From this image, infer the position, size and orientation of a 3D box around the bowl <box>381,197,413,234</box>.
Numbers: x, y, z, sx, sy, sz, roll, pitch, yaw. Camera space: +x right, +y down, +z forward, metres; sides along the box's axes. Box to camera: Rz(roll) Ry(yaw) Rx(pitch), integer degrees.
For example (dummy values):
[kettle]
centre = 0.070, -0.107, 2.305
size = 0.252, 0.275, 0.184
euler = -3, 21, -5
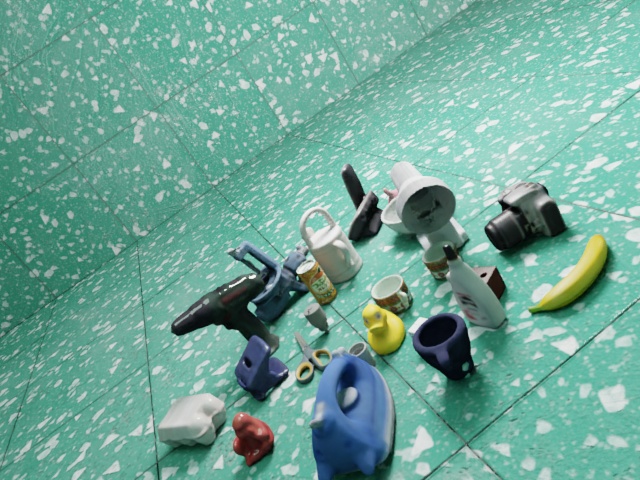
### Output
[bowl]
centre = 0.240, -0.065, 1.419
size = 0.167, 0.075, 0.167
euler = -28, 23, 13

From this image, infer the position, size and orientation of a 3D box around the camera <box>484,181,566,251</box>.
[camera]
centre = 0.390, -0.051, 1.147
size = 0.137, 0.101, 0.143
euler = -33, 22, 3

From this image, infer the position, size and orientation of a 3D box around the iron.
[iron]
centre = 0.041, 0.258, 0.935
size = 0.118, 0.142, 0.258
euler = -24, 24, 23

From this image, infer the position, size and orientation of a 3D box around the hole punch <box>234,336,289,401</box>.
[hole punch]
centre = -0.136, 0.271, 1.221
size = 0.101, 0.091, 0.108
euler = -40, 23, -16

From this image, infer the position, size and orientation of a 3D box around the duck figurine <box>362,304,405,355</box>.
[duck figurine]
centre = 0.114, 0.160, 1.112
size = 0.077, 0.086, 0.104
euler = -26, 23, 18

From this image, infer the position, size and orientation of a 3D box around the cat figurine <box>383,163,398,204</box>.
[cat figurine]
centre = 0.220, -0.154, 1.573
size = 0.128, 0.118, 0.067
euler = -44, 24, -24

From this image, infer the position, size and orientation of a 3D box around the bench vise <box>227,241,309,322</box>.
[bench vise]
centre = -0.130, 0.070, 1.456
size = 0.121, 0.220, 0.208
euler = -10, 32, 45

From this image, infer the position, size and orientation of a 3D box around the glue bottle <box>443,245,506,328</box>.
[glue bottle]
centre = 0.251, 0.076, 0.981
size = 0.037, 0.173, 0.078
euler = -44, 24, -24

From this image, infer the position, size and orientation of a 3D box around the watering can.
[watering can]
centre = 0.012, 0.007, 1.427
size = 0.172, 0.194, 0.101
euler = -11, 32, 44

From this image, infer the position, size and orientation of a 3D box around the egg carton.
[egg carton]
centre = -0.269, 0.381, 1.205
size = 0.150, 0.069, 0.107
euler = -18, 27, 33

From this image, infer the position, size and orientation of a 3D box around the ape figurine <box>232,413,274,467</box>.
[ape figurine]
centre = -0.128, 0.352, 1.041
size = 0.077, 0.092, 0.076
euler = -17, 28, 36

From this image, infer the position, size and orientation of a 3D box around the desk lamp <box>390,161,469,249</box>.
[desk lamp]
centre = 0.229, -0.064, 1.245
size = 0.118, 0.214, 0.203
euler = -31, 22, 6

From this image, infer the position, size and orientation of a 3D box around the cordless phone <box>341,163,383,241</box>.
[cordless phone]
centre = 0.092, -0.104, 1.557
size = 0.094, 0.185, 0.148
euler = -19, 26, 31

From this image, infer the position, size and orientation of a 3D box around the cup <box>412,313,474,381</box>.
[cup]
centre = 0.209, 0.186, 0.916
size = 0.091, 0.095, 0.117
euler = -27, 23, 16

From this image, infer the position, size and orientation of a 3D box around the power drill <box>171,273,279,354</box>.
[power drill]
centre = -0.195, 0.195, 1.303
size = 0.230, 0.209, 0.075
euler = -44, 24, -24
